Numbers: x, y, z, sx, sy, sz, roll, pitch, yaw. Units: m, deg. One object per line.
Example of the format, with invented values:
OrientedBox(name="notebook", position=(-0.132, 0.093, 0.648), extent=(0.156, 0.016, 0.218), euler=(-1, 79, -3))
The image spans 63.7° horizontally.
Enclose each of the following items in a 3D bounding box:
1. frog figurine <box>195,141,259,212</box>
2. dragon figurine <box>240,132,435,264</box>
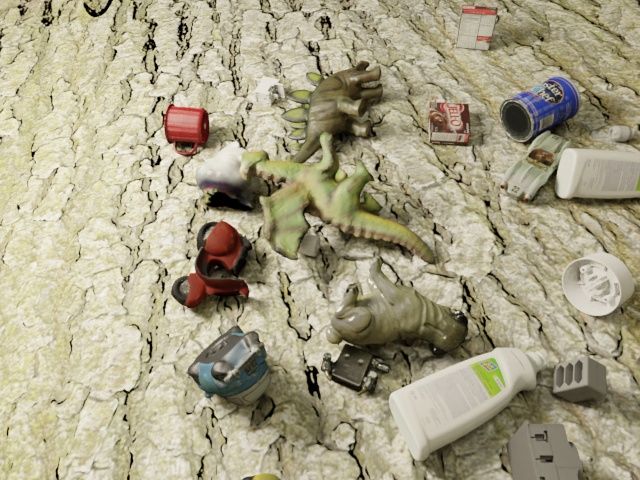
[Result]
OrientedBox(name="frog figurine", position=(-0.188, -0.150, 1.075), extent=(0.137, 0.120, 0.162), euler=(-5, 62, 24))
OrientedBox(name="dragon figurine", position=(0.003, -0.049, 0.971), extent=(0.245, 0.120, 0.414), euler=(-37, 72, -22))
